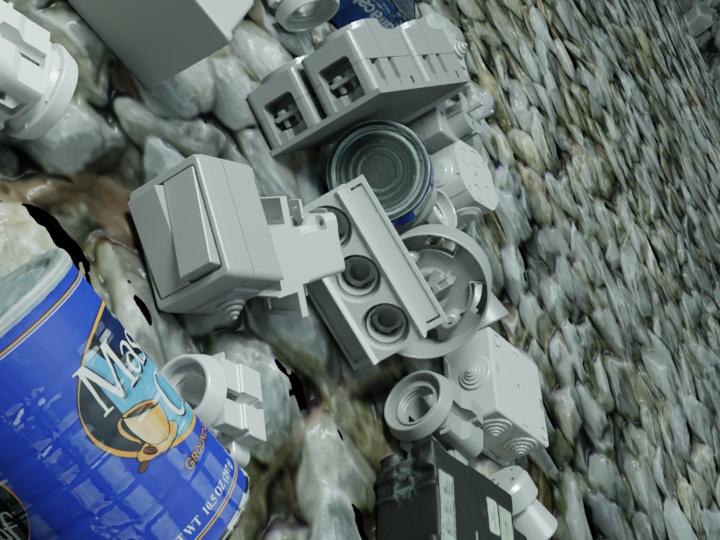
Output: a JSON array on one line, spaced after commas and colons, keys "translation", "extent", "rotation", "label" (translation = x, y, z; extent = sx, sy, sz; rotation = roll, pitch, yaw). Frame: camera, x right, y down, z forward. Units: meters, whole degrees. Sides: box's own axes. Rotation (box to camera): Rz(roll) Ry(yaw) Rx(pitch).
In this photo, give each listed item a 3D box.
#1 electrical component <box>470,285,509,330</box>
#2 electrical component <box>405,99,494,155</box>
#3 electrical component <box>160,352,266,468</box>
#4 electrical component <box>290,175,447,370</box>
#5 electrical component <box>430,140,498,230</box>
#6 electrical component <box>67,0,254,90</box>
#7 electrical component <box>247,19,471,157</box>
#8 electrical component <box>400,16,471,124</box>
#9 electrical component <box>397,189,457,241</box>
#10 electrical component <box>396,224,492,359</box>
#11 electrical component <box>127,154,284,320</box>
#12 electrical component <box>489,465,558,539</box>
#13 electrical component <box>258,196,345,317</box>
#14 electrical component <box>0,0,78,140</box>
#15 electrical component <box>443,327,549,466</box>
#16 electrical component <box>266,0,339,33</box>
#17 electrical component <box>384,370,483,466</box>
[{"translation": [0.099, 0.022, 0.968], "extent": [0.065, 0.044, 0.044], "rotation": [62, 29, 6], "label": "electrical component"}, {"translation": [0.094, -0.142, 1.052], "extent": [0.066, 0.077, 0.047], "rotation": [27, 46, -47], "label": "electrical component"}, {"translation": [-0.087, 0.076, 0.617], "extent": [0.055, 0.048, 0.066], "rotation": [36, 38, -52], "label": "electrical component"}, {"translation": [0.000, 0.000, 0.791], "extent": [0.121, 0.079, 0.063], "rotation": [59, 11, -9], "label": "electrical component"}, {"translation": [0.090, -0.079, 1.022], "extent": [0.080, 0.051, 0.080], "rotation": [39, 37, -38], "label": "electrical component"}, {"translation": [-0.130, -0.178, 0.698], "extent": [0.099, 0.100, 0.048], "rotation": [49, 45, -24], "label": "electrical component"}, {"translation": [0.002, -0.153, 0.881], "extent": [0.186, 0.105, 0.060], "rotation": [-24, 88, -61], "label": "electrical component"}, {"translation": [0.055, -0.191, 1.008], "extent": [0.061, 0.096, 0.061], "rotation": [17, 53, -53], "label": "electrical component"}, {"translation": [0.056, -0.044, 0.943], "extent": [0.040, 0.046, 0.040], "rotation": [38, 38, -38], "label": "electrical component"}, {"translation": [0.054, 0.015, 0.846], "extent": [0.099, 0.099, 0.064], "rotation": [59, 23, -8], "label": "electrical component"}, {"translation": [-0.095, -0.015, 0.658], "extent": [0.061, 0.062, 0.096], "rotation": [7, 61, -57], "label": "electrical component"}, {"translation": [0.127, 0.193, 0.870], "extent": [0.055, 0.045, 0.045], "rotation": [58, 29, -9], "label": "electrical component"}, {"translation": [-0.046, -0.012, 0.723], "extent": [0.064, 0.042, 0.081], "rotation": [-18, 103, -38], "label": "electrical component"}, {"translation": [-0.191, -0.106, 0.581], "extent": [0.057, 0.058, 0.078], "rotation": [30, 43, -41], "label": "electrical component"}, {"translation": [0.116, 0.107, 0.918], "extent": [0.100, 0.048, 0.099], "rotation": [38, 38, -39], "label": "electrical component"}, {"translation": [-0.052, -0.240, 0.916], "extent": [0.078, 0.058, 0.057], "rotation": [-3, 67, -59], "label": "electrical component"}, {"translation": [0.055, 0.112, 0.805], "extent": [0.057, 0.058, 0.078], "rotation": [45, 34, -35], "label": "electrical component"}]
